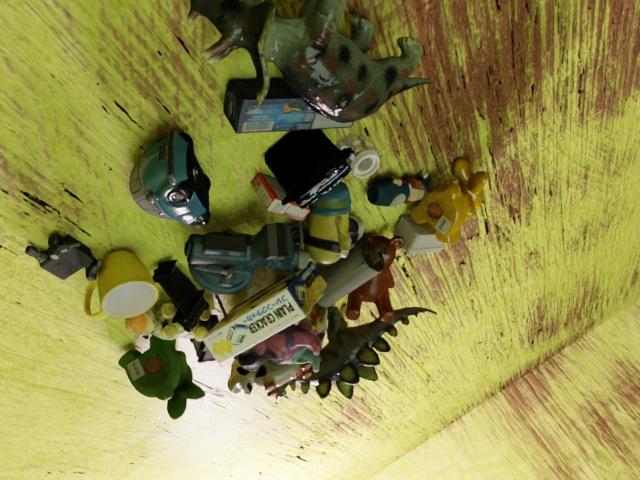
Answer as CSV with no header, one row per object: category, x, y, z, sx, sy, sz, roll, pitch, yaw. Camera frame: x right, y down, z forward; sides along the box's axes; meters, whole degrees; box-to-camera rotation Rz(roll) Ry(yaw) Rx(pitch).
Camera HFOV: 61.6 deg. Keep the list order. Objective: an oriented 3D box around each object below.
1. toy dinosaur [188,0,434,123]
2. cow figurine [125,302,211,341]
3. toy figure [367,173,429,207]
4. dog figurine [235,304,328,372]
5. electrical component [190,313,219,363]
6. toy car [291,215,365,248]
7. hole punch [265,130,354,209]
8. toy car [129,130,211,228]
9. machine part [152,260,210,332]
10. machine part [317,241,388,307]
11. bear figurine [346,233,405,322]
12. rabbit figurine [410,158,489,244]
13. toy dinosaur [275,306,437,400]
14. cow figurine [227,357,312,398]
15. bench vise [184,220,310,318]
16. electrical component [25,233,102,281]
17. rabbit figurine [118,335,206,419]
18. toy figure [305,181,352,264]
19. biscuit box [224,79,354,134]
toy dinosaur,0.020,-0.232,0.732,0.404,0.131,0.192,23,100,-41
cow figurine,-0.302,0.156,1.023,0.167,0.068,0.098,13,163,-43
toy figure,0.167,-0.099,1.095,0.154,0.057,0.064,-9,176,-31
dog figurine,-0.098,0.213,1.224,0.219,0.191,0.108,8,140,3
electrical component,-0.230,0.191,1.117,0.048,0.075,0.119,0,130,-35
toy car,-0.002,-0.003,1.078,0.202,0.056,0.073,-11,145,-25
hole punch,-0.013,-0.117,0.895,0.142,0.116,0.092,-36,152,5
toy car,-0.225,-0.082,0.795,0.103,0.109,0.161,-6,154,2
machine part,-0.254,0.100,0.980,0.084,0.039,0.138,-53,132,-37
machine part,0.054,0.074,1.155,0.079,0.079,0.243,11,140,-43
bear figurine,0.125,0.082,1.212,0.120,0.132,0.195,5,141,-7
rabbit figurine,0.299,-0.095,1.174,0.173,0.122,0.162,-18,134,-41
toy dinosaur,0.064,0.270,1.322,0.471,0.199,0.105,-41,146,14
cow figurine,-0.129,0.304,1.276,0.195,0.127,0.085,-26,143,-13
bench vise,-0.143,0.042,0.970,0.223,0.129,0.240,-7,158,-30
electrical component,-0.390,0.029,0.833,0.078,0.045,0.102,-32,144,-4
rabbit figurine,-0.305,0.279,1.118,0.121,0.159,0.170,-41,160,-6
toy figure,0.014,-0.046,0.984,0.089,0.082,0.180,1,108,13
biscuit box,-0.040,-0.204,0.811,0.203,0.063,0.059,-9,138,-28
